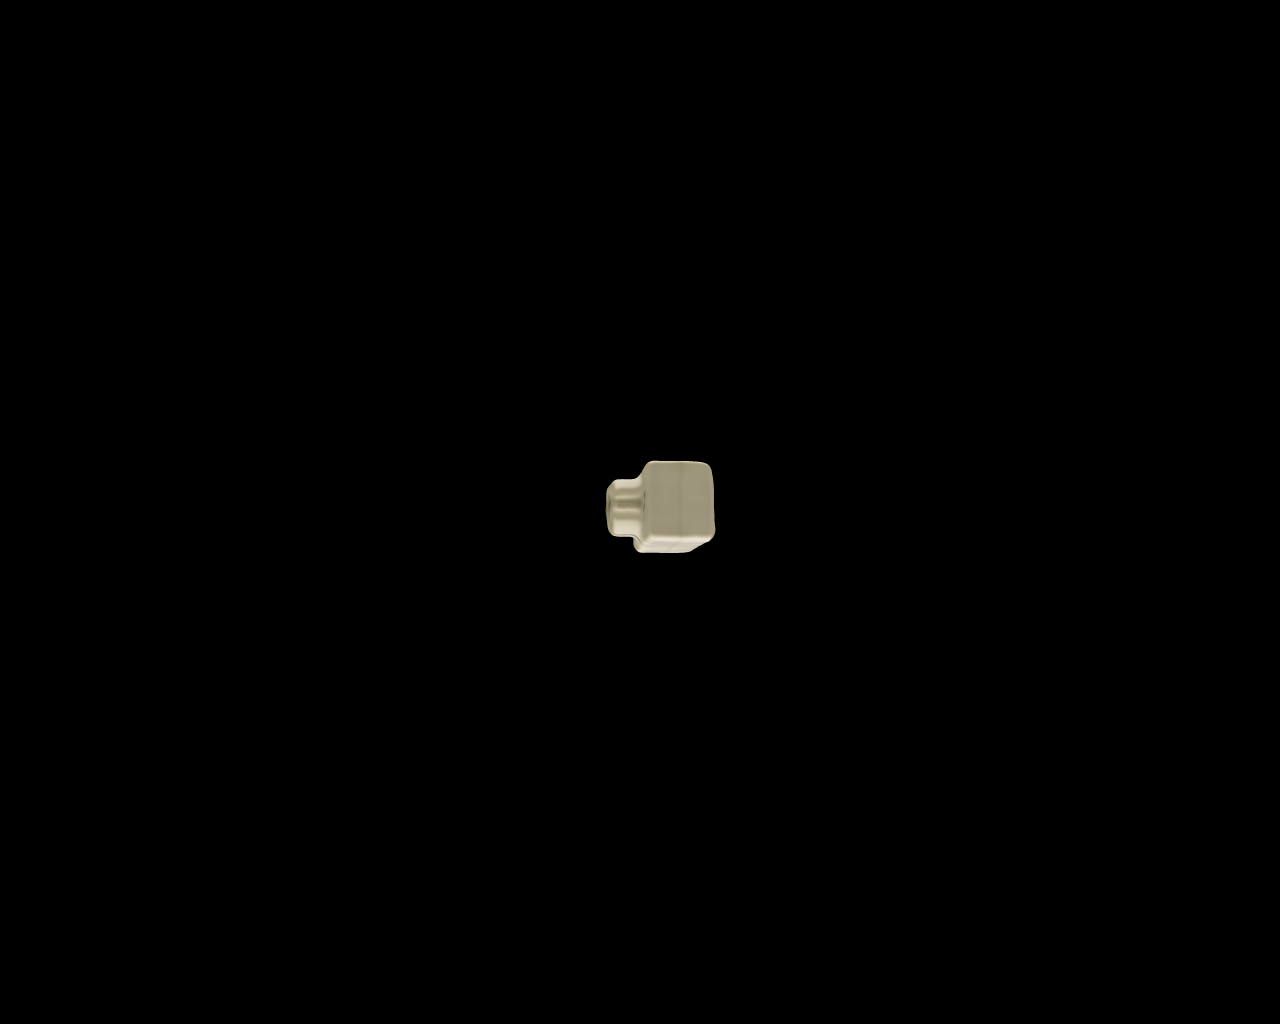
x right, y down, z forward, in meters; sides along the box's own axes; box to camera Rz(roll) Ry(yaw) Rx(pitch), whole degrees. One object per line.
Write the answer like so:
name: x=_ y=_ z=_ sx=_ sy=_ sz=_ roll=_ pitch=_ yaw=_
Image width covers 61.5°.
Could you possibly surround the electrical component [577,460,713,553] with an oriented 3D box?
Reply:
electrical component: x=0.001 y=-0.003 z=0.650 sx=0.077 sy=0.047 sz=0.065 roll=1 pitch=-9 yaw=-7
